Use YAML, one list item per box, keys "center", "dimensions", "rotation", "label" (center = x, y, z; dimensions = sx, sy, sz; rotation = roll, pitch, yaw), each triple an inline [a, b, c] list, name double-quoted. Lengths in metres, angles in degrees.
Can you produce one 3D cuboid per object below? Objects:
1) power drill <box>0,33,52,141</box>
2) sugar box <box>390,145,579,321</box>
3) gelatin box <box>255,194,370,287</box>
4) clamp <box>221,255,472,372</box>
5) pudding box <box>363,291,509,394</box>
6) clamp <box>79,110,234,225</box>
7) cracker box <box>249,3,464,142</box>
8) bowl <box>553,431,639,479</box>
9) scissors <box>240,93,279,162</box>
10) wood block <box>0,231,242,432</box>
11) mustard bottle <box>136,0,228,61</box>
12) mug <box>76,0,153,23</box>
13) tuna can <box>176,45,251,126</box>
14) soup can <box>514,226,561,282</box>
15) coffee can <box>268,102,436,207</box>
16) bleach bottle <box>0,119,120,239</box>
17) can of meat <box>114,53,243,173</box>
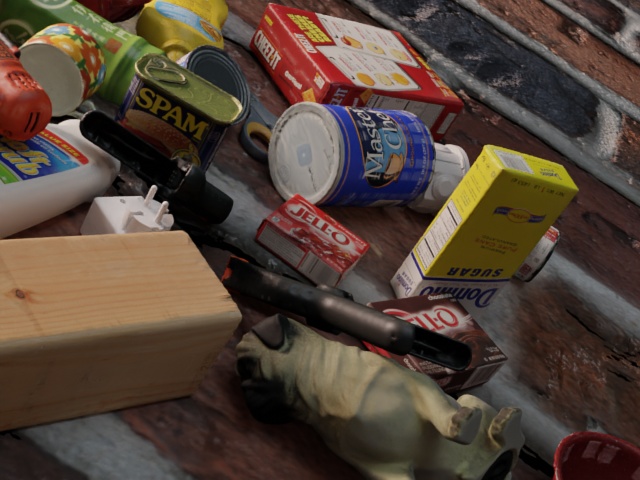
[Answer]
- center: [-0.312, -0.139, 0.777]
  dimensions: [0.185, 0.057, 0.187]
  rotation: [42, 30, 28]
  label: "power drill"
- center: [0.149, -0.001, 0.989]
  dimensions: [0.093, 0.176, 0.048]
  rotation: [12, 34, -28]
  label: "sugar box"
- center: [-0.007, 0.001, 0.989]
  dimensions: [0.089, 0.030, 0.073]
  rotation: [36, 30, 7]
  label: "gelatin box"
- center: [0.009, 0.055, 0.837]
  dimensions: [0.210, 0.036, 0.164]
  rotation: [19, -4, 19]
  label: "clamp"
- center: [0.097, 0.092, 0.942]
  dimensions: [0.113, 0.039, 0.090]
  rotation: [-3, 45, -44]
  label: "pudding box"
- center: [-0.127, -0.055, 0.885]
  dimensions: [0.120, 0.039, 0.171]
  rotation: [36, -6, 15]
  label: "clamp"
- center: [0.043, -0.197, 1.282]
  dimensions: [0.213, 0.072, 0.164]
  rotation: [2, 40, -39]
  label: "cracker box"
- center: [0.241, 0.232, 0.851]
  dimensions: [0.162, 0.055, 0.162]
  rotation: [23, 32, -15]
  label: "bowl"
- center: [-0.082, -0.141, 1.142]
  dimensions: [0.202, 0.016, 0.096]
  rotation: [44, 33, 21]
  label: "scissors"
- center: [-0.168, 0.057, 0.704]
  dimensions: [0.205, 0.090, 0.091]
  rotation: [-3, 46, -45]
  label: "wood block"
- center: [-0.151, -0.228, 1.163]
  dimensions: [0.096, 0.058, 0.191]
  rotation: [26, 30, -19]
  label: "mustard bottle"
- center: [-0.227, -0.255, 1.096]
  dimensions: [0.117, 0.093, 0.081]
  rotation: [12, 32, 15]
  label: "mug"
- center: [-0.112, -0.150, 1.074]
  dimensions: [0.086, 0.034, 0.086]
  rotation: [22, 58, -41]
  label: "tuna can"
- center: [0.199, -0.009, 1.152]
  dimensions: [0.102, 0.069, 0.068]
  rotation: [33, 30, 1]
  label: "soup can"
- center: [0.033, -0.084, 1.076]
  dimensions: [0.140, 0.103, 0.103]
  rotation: [-2, 44, -44]
  label: "coffee can"
- center: [-0.243, -0.055, 0.829]
  dimensions: [0.102, 0.068, 0.250]
  rotation: [38, 29, 12]
  label: "bleach bottle"
- center: [-0.135, -0.108, 0.977]
  dimensions: [0.102, 0.084, 0.057]
  rotation: [30, 30, -3]
  label: "can of meat"
